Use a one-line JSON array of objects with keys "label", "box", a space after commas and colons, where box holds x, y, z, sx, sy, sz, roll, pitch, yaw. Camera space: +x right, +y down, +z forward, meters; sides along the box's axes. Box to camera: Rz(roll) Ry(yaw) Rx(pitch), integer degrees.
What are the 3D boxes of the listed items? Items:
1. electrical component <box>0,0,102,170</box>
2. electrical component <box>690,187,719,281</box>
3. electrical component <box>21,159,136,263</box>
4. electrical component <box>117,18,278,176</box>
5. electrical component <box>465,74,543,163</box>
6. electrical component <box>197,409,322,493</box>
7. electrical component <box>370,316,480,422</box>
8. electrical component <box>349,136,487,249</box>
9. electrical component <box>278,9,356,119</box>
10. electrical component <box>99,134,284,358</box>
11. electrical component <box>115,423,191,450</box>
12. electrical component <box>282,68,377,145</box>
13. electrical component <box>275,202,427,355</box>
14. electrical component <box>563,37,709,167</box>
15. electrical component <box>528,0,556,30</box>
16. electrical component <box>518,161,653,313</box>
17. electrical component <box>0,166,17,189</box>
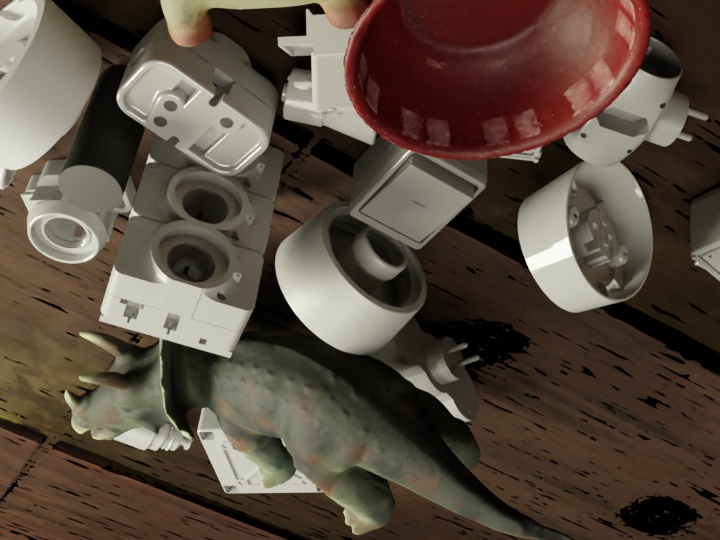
[{"label": "electrical component", "box": [-0.209, -0.114, 0.678, 0.108, 0.108, 0.060, -26, 134, 31]}, {"label": "electrical component", "box": [0.275, -0.029, 0.748, 0.062, 0.061, 0.096, 34, 138, -28]}, {"label": "electrical component", "box": [-0.210, -0.043, 0.788, 0.078, 0.057, 0.058, -1, 137, 8]}, {"label": "electrical component", "box": [-0.102, -0.115, 0.696, 0.095, 0.059, 0.054, 34, 131, -27]}, {"label": "electrical component", "box": [0.084, -0.112, 0.674, 0.096, 0.061, 0.061, 6, 138, 0]}, {"label": "electrical component", "box": [-0.082, 0.155, 0.988, 0.109, 0.056, 0.108, -3, 137, 10]}, {"label": "electrical component", "box": [0.062, 0.078, 0.890, 0.074, 0.052, 0.138, -23, 131, 27]}, {"label": "electrical component", "box": [0.036, -0.059, 0.738, 0.062, 0.061, 0.096, 27, 134, -21]}, {"label": "electrical component", "box": [-0.006, -0.126, 0.662, 0.081, 0.042, 0.063, -1, 93, 8]}, {"label": "electrical component", "box": [-0.109, -0.029, 0.722, 0.089, 0.150, 0.061, 17, 137, -12]}, {"label": "electrical component", "box": [-0.196, 0.150, 1.008, 0.078, 0.040, 0.040, 25, 134, -20]}, {"label": "electrical component", "box": [-0.018, -0.110, 0.705, 0.065, 0.044, 0.044, 12, 137, 1]}, {"label": "electrical component", "box": [0.000, 0.000, 0.777, 0.108, 0.108, 0.060, 31, 126, -25]}, {"label": "electrical component", "box": [0.182, -0.102, 0.687, 0.079, 0.043, 0.077, 17, 137, -11]}, {"label": "electrical component", "box": [0.119, -0.180, 0.608, 0.076, 0.047, 0.083, -28, 128, 32]}, {"label": "electrical component", "box": [0.157, -0.022, 0.741, 0.064, 0.099, 0.099, -26, 129, 38]}, {"label": "electrical component", "box": [-0.275, -0.089, 0.759, 0.065, 0.044, 0.044, 21, 136, -9]}]
